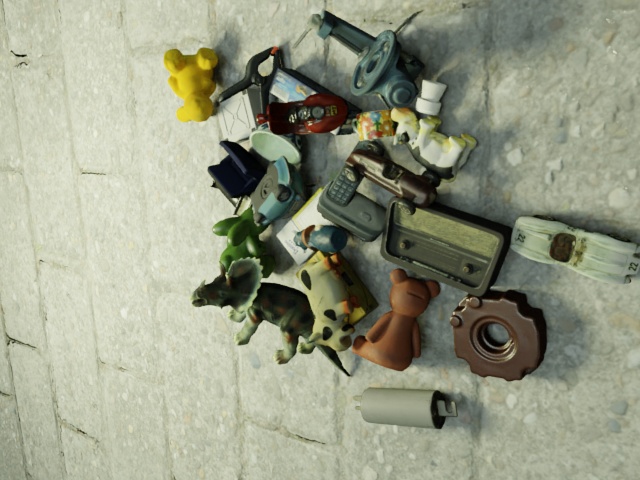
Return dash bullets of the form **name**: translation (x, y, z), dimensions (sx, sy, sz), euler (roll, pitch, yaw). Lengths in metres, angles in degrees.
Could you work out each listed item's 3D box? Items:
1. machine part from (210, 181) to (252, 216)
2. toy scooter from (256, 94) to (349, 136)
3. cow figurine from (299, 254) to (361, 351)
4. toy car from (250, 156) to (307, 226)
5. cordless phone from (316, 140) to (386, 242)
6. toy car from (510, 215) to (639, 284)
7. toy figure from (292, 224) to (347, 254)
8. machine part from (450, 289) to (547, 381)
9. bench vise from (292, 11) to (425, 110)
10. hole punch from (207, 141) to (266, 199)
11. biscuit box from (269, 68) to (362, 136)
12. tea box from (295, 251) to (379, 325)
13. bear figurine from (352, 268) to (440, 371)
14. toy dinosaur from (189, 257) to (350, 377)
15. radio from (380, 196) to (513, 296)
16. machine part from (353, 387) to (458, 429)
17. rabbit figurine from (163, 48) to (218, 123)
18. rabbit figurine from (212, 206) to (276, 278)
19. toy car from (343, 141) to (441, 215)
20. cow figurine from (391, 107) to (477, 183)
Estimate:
- **machine part**: translation (-0.213, -0.107, 1.328), dimensions (0.139, 0.039, 0.084), euler (39, 129, 20)
- **toy scooter**: translation (-0.043, -0.240, 1.037), dimensions (0.184, 0.135, 0.075), euler (1, 101, 35)
- **cow figurine**: translation (0.014, 0.138, 1.109), dimensions (0.127, 0.085, 0.195), euler (-22, 90, 29)
- **toy car**: translation (-0.082, -0.097, 1.192), dimensions (0.161, 0.103, 0.109), euler (-53, 37, 31)
- **cordless phone**: translation (0.092, -0.100, 1.086), dimensions (0.147, 0.088, 0.184), euler (30, 85, 4)
- **toy car**: translation (0.421, 0.014, 0.892), dimensions (0.202, 0.056, 0.073), euler (20, 112, 31)
- **toy figure**: translation (-0.003, -0.001, 1.122), dimensions (0.155, 0.058, 0.064), euler (3, 97, 57)
- **machine part**: translation (0.329, 0.176, 0.996), dimensions (0.180, 0.056, 0.179), euler (9, 107, 32)
- **bench vise**: translation (0.083, -0.330, 0.935), dimensions (0.129, 0.240, 0.224), euler (-42, 34, 41)
- **hole punch**: translation (-0.180, -0.169, 1.238), dimensions (0.142, 0.116, 0.092), euler (46, 129, 20)
- **biscuit box**: translation (-0.012, -0.291, 1.125), dimensions (0.203, 0.063, 0.059), euler (38, 121, 23)
- **tea box**: translation (0.036, 0.108, 1.180), dimensions (0.170, 0.068, 0.098), euler (52, 123, 13)
- **bear figurine**: translation (0.156, 0.160, 1.094), dimensions (0.132, 0.120, 0.195), euler (168, 118, -77)
- **toy dinosaur**: translation (-0.083, 0.164, 1.199), dimensions (0.405, 0.131, 0.192), euler (21, 120, -9)
- **radio**: translation (0.231, 0.006, 1.014), dimensions (0.230, 0.073, 0.131), euler (23, 113, 30)
- **machine part**: translation (0.175, 0.353, 1.134), dimensions (0.243, 0.079, 0.079), euler (-8, 96, 35)
- **rabbit figurine**: translation (-0.301, -0.342, 1.264), dimensions (0.173, 0.122, 0.162), euler (69, 152, 27)
- **rabbit figurine**: translation (-0.179, -0.007, 1.273), dimensions (0.121, 0.159, 0.170), euler (25, 100, 39)
- **toy car**: translation (0.131, -0.123, 1.011), dimensions (0.202, 0.053, 0.089), euler (37, 77, 30)
- **cow figurine**: translation (0.196, -0.180, 1.003), dimensions (0.167, 0.068, 0.098), euler (37, 125, 24)
